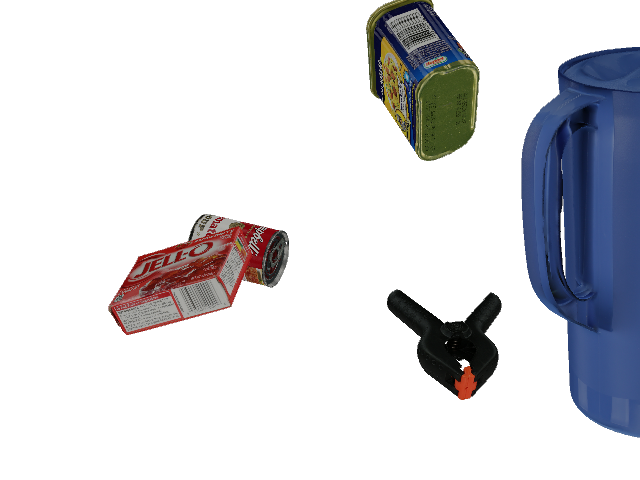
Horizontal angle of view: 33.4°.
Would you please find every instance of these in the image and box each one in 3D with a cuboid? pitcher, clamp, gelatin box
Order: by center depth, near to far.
[{"bbox_3d":[0.209,0.003,0.685,0.149,0.243,0.144,3,21,16],"label":"pitcher"},{"bbox_3d":[-0.100,0.028,0.770,0.089,0.030,0.073,-16,25,18],"label":"gelatin box"},{"bbox_3d":[0.143,0.097,1.073,0.120,0.039,0.171,-8,32,-8],"label":"clamp"}]

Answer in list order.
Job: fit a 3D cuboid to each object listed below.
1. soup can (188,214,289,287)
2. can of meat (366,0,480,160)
[{"bbox_3d":[-0.096,0.011,1.255,0.102,0.068,0.068,13,5,20],"label":"soup can"},{"bbox_3d":[0.080,-0.125,0.828,0.057,0.084,0.102,-22,-35,-10],"label":"can of meat"}]
